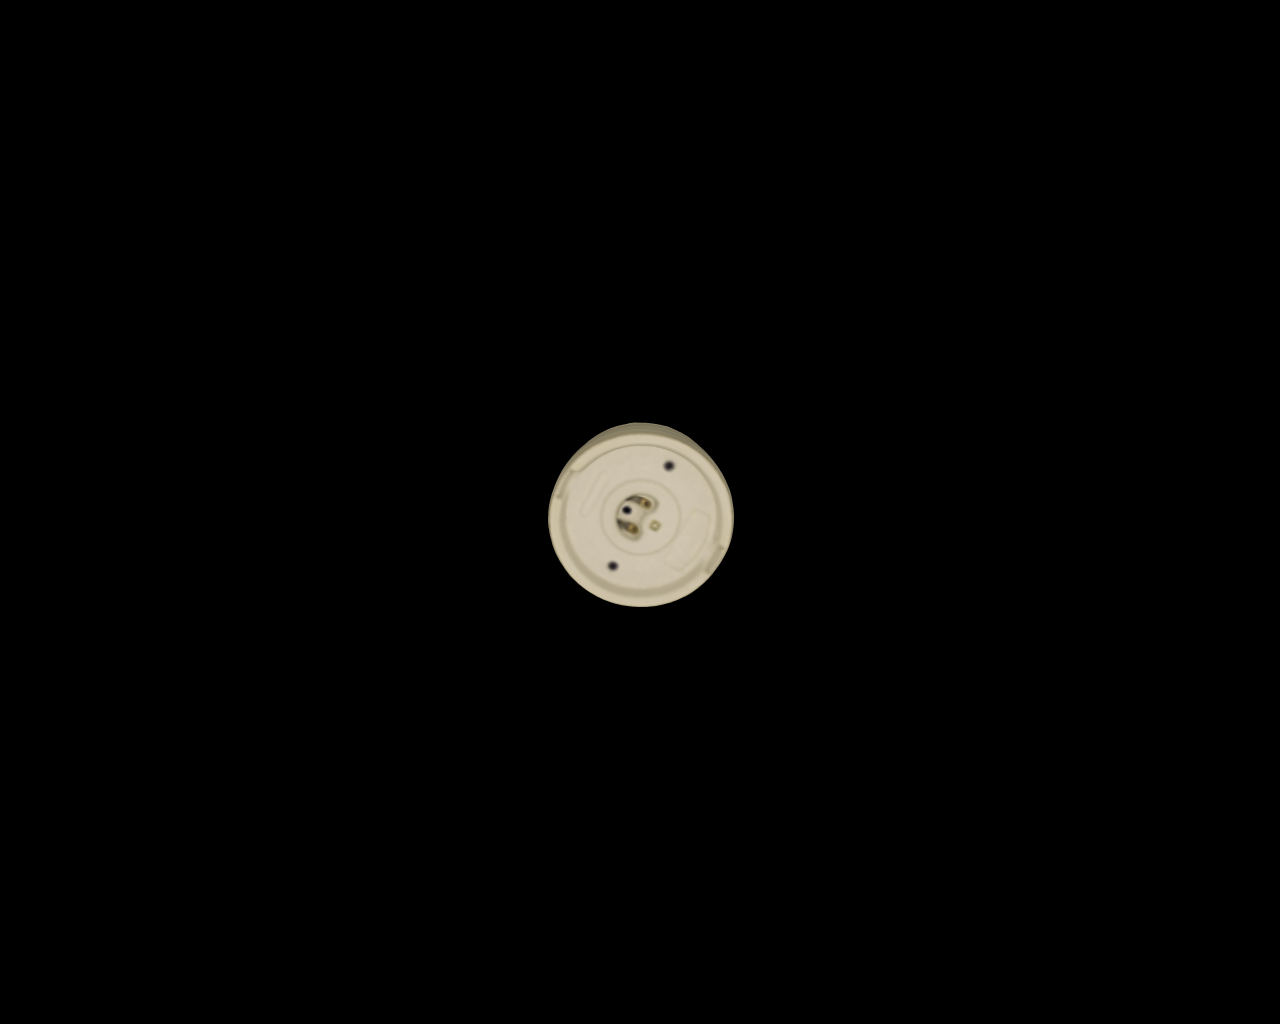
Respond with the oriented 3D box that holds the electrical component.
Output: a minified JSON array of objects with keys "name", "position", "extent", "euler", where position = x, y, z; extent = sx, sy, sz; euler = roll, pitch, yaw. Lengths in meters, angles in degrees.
[{"name":"electrical component","position":[0.001,-0.003,0.650],"extent":[0.108,0.108,0.060],"euler":[0,17,0]}]
